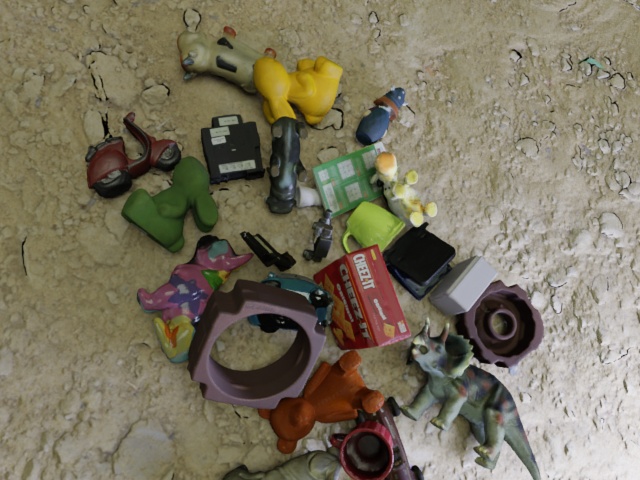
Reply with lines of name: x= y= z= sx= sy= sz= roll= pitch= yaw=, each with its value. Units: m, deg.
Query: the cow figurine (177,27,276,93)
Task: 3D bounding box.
cow figurine: x=-0.200 y=-0.365 z=1.099 sx=0.195 sy=0.085 sz=0.127 roll=25 pitch=68 yaw=-6

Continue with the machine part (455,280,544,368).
machine part: x=0.368 y=0.173 z=1.108 sx=0.179 sy=0.056 sz=0.179 roll=3 pitch=77 yaw=-13

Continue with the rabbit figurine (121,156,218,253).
rabbit figurine: x=-0.261 y=-0.073 z=1.000 sx=0.159 sy=0.121 sz=0.170 roll=38 pitch=76 yaw=-9

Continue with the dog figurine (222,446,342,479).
dog figurine: x=-0.069 y=0.420 z=0.956 sx=0.191 sy=0.121 sz=0.172 roll=21 pitch=40 yaw=11

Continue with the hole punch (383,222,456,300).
hole punch: x=0.203 y=0.046 z=1.100 sx=0.142 sy=0.092 sz=0.116 roll=-42 pitch=59 yaw=-14

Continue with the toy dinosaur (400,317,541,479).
toy dinosaur: x=0.302 y=0.310 z=1.043 sx=0.405 sy=0.131 sz=0.192 roll=36 pitch=71 yaw=-11

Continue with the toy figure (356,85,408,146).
toy figure: x=0.132 y=-0.271 z=1.158 sx=0.058 sy=0.064 sz=0.154 roll=21 pitch=64 yaw=33

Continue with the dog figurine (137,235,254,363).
dog figurine: x=-0.212 y=0.098 z=0.984 sx=0.219 sy=0.108 sz=0.191 roll=-27 pitch=84 yaw=-18

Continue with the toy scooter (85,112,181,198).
toy scooter: x=-0.370 y=-0.169 z=1.024 sx=0.184 sy=0.075 sz=0.135 roll=-29 pitch=85 yaw=-19

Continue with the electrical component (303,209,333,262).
electrical component: x=-0.003 y=-0.003 z=1.056 sx=0.045 sy=0.102 sz=0.078 roll=7 pitch=51 yaw=-12

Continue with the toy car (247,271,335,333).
toy car: x=-0.054 y=0.108 z=1.010 sx=0.162 sy=0.103 sz=0.109 roll=3 pitch=122 yaw=1

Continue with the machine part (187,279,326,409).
machine part: x=-0.109 y=0.177 z=0.911 sx=0.201 sy=0.087 sz=0.200 roll=17 pitch=107 yaw=-23

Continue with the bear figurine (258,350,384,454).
bear figurine: x=-0.004 y=0.295 z=0.974 sx=0.196 sy=0.132 sz=0.120 roll=-24 pitch=79 yaw=-21

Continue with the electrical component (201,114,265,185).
electrical component: x=-0.177 y=-0.184 z=1.075 sx=0.115 sy=0.058 sz=0.134 roll=-9 pitch=80 yaw=-15

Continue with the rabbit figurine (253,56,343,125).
rabbit figurine: x=-0.064 y=-0.306 z=1.088 sx=0.173 sy=0.122 sz=0.162 roll=9 pitch=108 yaw=-37

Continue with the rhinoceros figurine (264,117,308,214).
rhinoceros figurine: x=-0.073 y=-0.143 z=1.047 sx=0.073 sy=0.112 sz=0.190 roll=-1 pitch=105 yaw=-19

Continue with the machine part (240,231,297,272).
machine part: x=-0.093 y=0.026 z=1.003 sx=0.084 sy=0.138 sz=0.039 roll=36 pitch=91 yaw=26

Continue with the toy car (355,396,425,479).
toy car: x=0.132 y=0.393 z=1.019 sx=0.089 sy=0.053 sz=0.202 roll=-16 pitch=83 yaw=-11

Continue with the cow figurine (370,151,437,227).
cow figurine: x=0.157 y=-0.103 z=1.097 sx=0.068 sy=0.098 sz=0.167 roll=-37 pitch=101 yaw=-18
